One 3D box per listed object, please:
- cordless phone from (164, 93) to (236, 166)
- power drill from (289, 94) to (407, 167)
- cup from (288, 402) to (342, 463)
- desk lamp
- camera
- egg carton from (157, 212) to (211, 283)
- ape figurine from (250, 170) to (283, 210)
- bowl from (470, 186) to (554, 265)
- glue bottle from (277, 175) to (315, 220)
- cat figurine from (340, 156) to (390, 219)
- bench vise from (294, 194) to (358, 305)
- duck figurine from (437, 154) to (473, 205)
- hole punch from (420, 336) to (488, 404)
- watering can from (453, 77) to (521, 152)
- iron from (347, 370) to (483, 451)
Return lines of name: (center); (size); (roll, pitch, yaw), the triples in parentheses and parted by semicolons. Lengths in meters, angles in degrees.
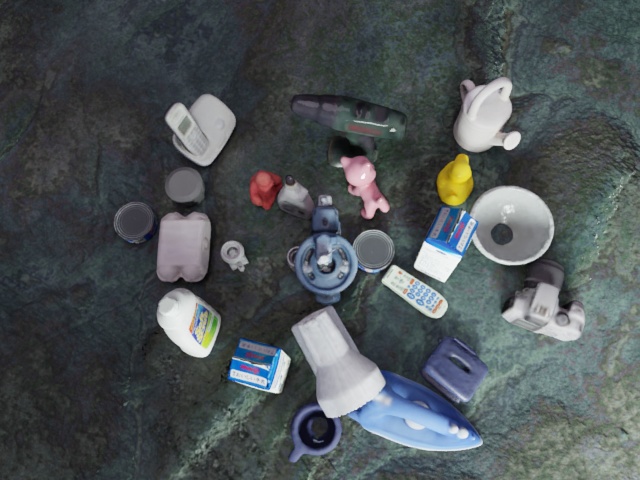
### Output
cordless phone: (-0.256, -0.254, 1.203); (0.094, 0.185, 0.148); (25, 76, 10)
power drill: (0.058, -0.222, 1.168); (0.229, 0.208, 0.075); (6, 74, 4)
cup: (-0.013, 0.358, 1.057); (0.091, 0.095, 0.118); (37, 78, 12)
desk lamp: (0.021, 0.212, 1.037); (0.118, 0.213, 0.203); (-29, 74, -6)
camera: (0.444, 0.110, 1.109); (0.143, 0.101, 0.137); (20, 75, 8)
egg carton: (-0.280, 0.014, 1.184); (0.107, 0.069, 0.150); (-2, 73, 2)
ape figurine: (-0.117, -0.116, 1.205); (0.078, 0.092, 0.076); (-25, 74, -5)
bowl: (0.381, -0.022, 1.165); (0.167, 0.075, 0.167); (-1, 73, 2)
glue bottle: (-0.052, -0.092, 1.153); (0.078, 0.173, 0.037); (23, 76, 9)
cat figurine: (0.094, -0.119, 1.183); (0.067, 0.118, 0.127); (-29, 74, -6)
bench vise: (-0.001, 0.008, 1.096); (0.121, 0.220, 0.207); (-19, 73, -3)
duck figurine: (0.287, -0.130, 1.195); (0.077, 0.086, 0.104); (15, 74, 7)
hole punch: (0.254, 0.241, 1.083); (0.108, 0.091, 0.101); (38, 79, 13)
watering can: (0.346, -0.262, 1.176); (0.172, 0.194, 0.101); (38, 78, 12)
iron: (0.183, 0.319, 1.036); (0.258, 0.141, 0.119); (19, 75, 8)
